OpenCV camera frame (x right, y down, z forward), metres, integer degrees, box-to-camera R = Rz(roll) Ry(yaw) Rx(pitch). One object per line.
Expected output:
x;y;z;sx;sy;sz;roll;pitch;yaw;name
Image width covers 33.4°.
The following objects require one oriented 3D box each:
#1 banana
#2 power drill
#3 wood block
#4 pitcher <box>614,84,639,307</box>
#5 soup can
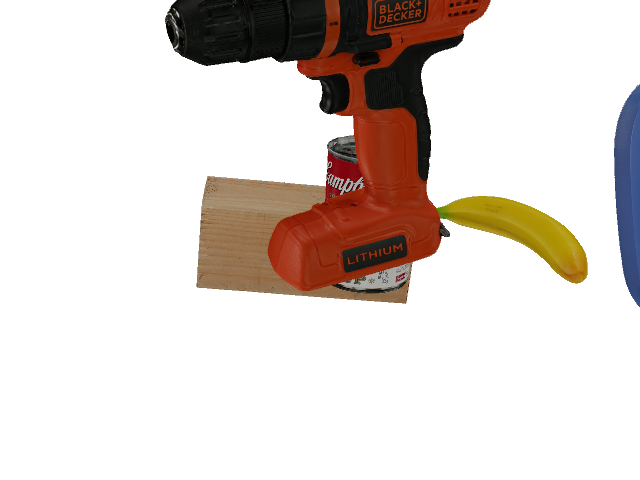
0.192;-0.006;1.035;0.069;0.037;0.198;-39;38;-24;banana
0.008;-0.066;0.594;0.184;0.188;0.057;-14;36;-21;power drill
-0.015;-0.001;1.060;0.206;0.091;0.090;5;21;-4;wood block
0.247;-0.002;0.608;0.149;0.243;0.144;0;22;17;pitcher
0.035;-0.020;0.787;0.068;0.102;0.068;3;21;-1;soup can
